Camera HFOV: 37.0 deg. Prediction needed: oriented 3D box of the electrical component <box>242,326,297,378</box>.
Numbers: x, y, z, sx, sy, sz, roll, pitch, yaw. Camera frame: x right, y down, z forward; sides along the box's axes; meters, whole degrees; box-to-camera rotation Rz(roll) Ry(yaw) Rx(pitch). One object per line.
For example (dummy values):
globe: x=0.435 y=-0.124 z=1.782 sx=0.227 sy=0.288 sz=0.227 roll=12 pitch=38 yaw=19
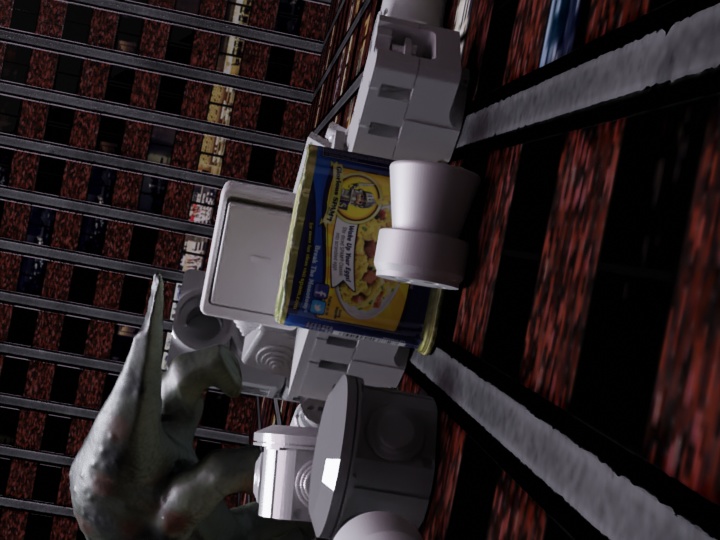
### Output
electrical component: x=-0.034 y=0.034 z=0.766 sx=0.099 sy=0.100 sz=0.048 roll=-86 pitch=22 yaw=-44

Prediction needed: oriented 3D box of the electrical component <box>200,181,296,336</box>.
electrical component: x=-0.064 y=-0.003 z=0.675 sx=0.061 sy=0.062 sz=0.096 roll=-119 pitch=41 yaw=-80

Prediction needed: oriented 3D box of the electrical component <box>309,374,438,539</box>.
electrical component: x=0.005 y=0.095 z=0.532 sx=0.080 sy=0.051 sz=0.080 roll=-169 pitch=90 yaw=-84

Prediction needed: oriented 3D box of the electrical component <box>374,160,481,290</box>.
electrical component: x=0.032 y=-0.021 z=0.516 sx=0.045 sy=0.045 sz=0.055 roll=159 pitch=121 yaw=-82

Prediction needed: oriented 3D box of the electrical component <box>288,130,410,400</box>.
electrical component: x=0.000 y=0.000 z=0.682 sx=0.089 sy=0.062 sz=0.150 roll=109 pitch=169 yaw=-51

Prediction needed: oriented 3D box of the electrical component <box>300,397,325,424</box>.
electrical component: x=-0.021 y=0.083 z=0.807 sx=0.055 sy=0.045 sz=0.045 roll=-86 pitch=10 yaw=-45

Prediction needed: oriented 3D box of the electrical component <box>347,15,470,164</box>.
electrical component: x=0.028 y=-0.092 z=0.620 sx=0.050 sy=0.056 sz=0.089 roll=-86 pitch=9 yaw=-46

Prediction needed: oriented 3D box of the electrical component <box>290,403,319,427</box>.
electrical component: x=-0.034 y=0.121 z=0.874 sx=0.078 sy=0.040 sz=0.040 roll=111 pitch=168 yaw=-58

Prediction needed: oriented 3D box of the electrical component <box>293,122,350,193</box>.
electrical component: x=-0.006 y=-0.064 z=0.825 sx=0.063 sy=0.079 sz=0.121 roll=-58 pitch=-3 yaw=-24

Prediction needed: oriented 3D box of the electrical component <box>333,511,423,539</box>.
electrical component: x=0.011 y=0.130 z=0.453 sx=0.055 sy=0.045 sz=0.045 roll=-166 pitch=87 yaw=-83

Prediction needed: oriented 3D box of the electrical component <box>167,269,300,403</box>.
electrical component: x=-0.085 y=0.060 z=0.931 sx=0.061 sy=0.150 sz=0.089 roll=116 pitch=163 yaw=-70

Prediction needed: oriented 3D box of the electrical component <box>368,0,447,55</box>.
electrical component: x=0.032 y=-0.150 z=0.725 sx=0.079 sy=0.044 sz=0.077 roll=-112 pitch=34 yaw=-78

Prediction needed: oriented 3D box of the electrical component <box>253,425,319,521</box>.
electrical component: x=-0.022 y=0.116 z=0.615 sx=0.080 sy=0.080 sz=0.051 roll=134 pitch=141 yaw=-78
